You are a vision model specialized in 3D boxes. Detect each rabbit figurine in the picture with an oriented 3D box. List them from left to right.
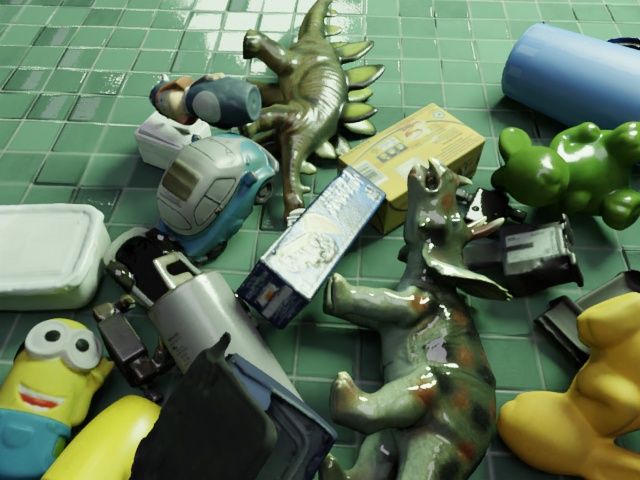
[{"bbox_3d":[0.274,-0.086,0.624,0.170,0.121,0.159,-7,24,-33],"label":"rabbit figurine"},{"bbox_3d":[0.247,0.151,0.475,0.173,0.122,0.162,-32,75,9],"label":"rabbit figurine"}]

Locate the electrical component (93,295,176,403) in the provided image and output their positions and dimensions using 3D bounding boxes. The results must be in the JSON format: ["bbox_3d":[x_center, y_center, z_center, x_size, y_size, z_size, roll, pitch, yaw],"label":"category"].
[{"bbox_3d":[-0.182,0.103,0.528,0.045,0.078,0.102,-32,58,-27],"label":"electrical component"}]

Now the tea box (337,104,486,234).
[{"bbox_3d":[0.114,-0.094,0.683,0.170,0.068,0.098,-30,58,-22],"label":"tea box"}]

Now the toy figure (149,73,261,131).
[{"bbox_3d":[-0.147,-0.168,0.648,0.155,0.058,0.064,7,92,20],"label":"toy figure"}]

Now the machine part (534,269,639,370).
[{"bbox_3d":[0.301,0.076,0.572,0.139,0.039,0.084,-26,52,-17],"label":"machine part"}]

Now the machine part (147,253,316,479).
[{"bbox_3d":[-0.080,0.115,0.482,0.079,0.079,0.243,-31,83,-21],"label":"machine part"}]

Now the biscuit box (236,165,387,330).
[{"bbox_3d":[-0.001,-0.002,0.551,0.059,0.063,0.203,39,43,-1],"label":"biscuit box"}]

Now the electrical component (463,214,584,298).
[{"bbox_3d":[0.224,0.022,0.601,0.119,0.047,0.075,-17,45,26],"label":"electrical component"}]

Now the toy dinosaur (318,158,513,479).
[{"bbox_3d":[0.098,0.124,0.493,0.192,0.131,0.405,3,60,-3],"label":"toy dinosaur"}]

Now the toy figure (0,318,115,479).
[{"bbox_3d":[-0.262,0.156,0.487,0.089,0.082,0.180,-13,53,35],"label":"toy figure"}]

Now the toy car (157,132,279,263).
[{"bbox_3d":[-0.133,-0.059,0.614,0.109,0.102,0.161,36,88,23],"label":"toy car"}]

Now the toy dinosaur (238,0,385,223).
[{"bbox_3d":[-0.013,-0.226,0.769,0.199,0.105,0.471,4,62,-6],"label":"toy dinosaur"}]

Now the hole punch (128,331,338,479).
[{"bbox_3d":[-0.064,0.156,0.404,0.116,0.092,0.142,34,94,45],"label":"hole punch"}]

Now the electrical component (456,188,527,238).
[{"bbox_3d":[0.204,-0.032,0.664,0.094,0.021,0.063,24,57,17],"label":"electrical component"}]

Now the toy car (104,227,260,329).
[{"bbox_3d":[-0.152,0.057,0.577,0.202,0.056,0.073,36,67,21],"label":"toy car"}]
